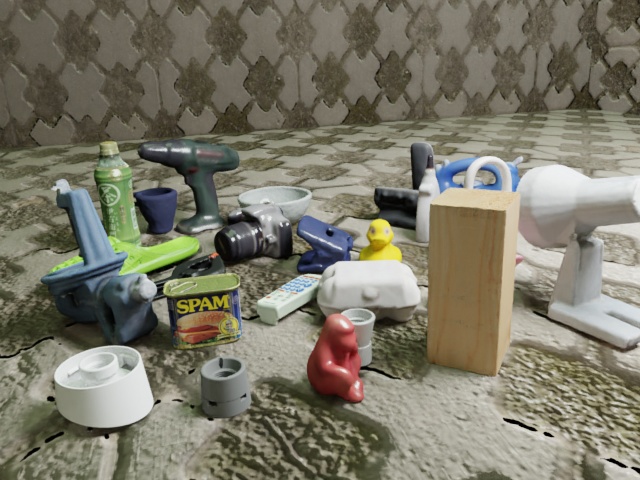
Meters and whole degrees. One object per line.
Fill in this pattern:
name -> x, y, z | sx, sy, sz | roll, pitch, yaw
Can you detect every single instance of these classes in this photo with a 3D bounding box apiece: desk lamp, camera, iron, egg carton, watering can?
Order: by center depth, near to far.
desk lamp -> 0.373, 0.007, 0.791 | 0.118, 0.214, 0.202 | -13, 21, -29
egg carton -> 0.071, 0.076, 0.848 | 0.150, 0.069, 0.107 | -2, 18, 2
watering can -> 0.296, -0.047, 0.995 | 0.101, 0.194, 0.172 | -17, 23, -37
camera -> -0.142, -0.017, 1.104 | 0.137, 0.101, 0.142 | -19, 25, -41
iron -> 0.340, -0.126, 1.309 | 0.257, 0.141, 0.119 | 7, 21, 26

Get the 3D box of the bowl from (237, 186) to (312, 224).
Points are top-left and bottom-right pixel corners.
bowl -> -0.100, -0.069, 1.295 | 0.167, 0.075, 0.167 | -2, 18, 1

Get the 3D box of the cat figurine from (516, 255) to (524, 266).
cat figurine -> 0.226, 0.048, 0.837 | 0.127, 0.118, 0.067 | 8, 21, 29

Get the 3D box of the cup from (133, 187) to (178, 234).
cup -> -0.373, -0.063, 1.279 | 0.117, 0.095, 0.092 | 2, 19, 12

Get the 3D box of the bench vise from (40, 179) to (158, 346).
bench vise -> -0.303, 0.025, 0.809 | 0.207, 0.220, 0.122 | 4, 19, 17

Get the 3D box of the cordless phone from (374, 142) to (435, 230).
cordless phone -> 0.191, -0.126, 1.258 | 0.147, 0.185, 0.094 | 10, 22, 32

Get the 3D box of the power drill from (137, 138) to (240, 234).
power drill -> -0.282, -0.125, 1.274 | 0.230, 0.208, 0.075 | -17, 23, -37

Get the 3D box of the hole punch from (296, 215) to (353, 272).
hole punch -> 0.010, 0.004, 1.039 | 0.101, 0.091, 0.108 | 0, 19, 6

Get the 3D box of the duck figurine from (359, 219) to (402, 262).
duck figurine -> 0.109, 0.004, 1.036 | 0.077, 0.086, 0.104 | 0, 19, 7

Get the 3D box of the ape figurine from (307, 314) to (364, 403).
ape figurine -> 0.021, 0.130, 0.659 | 0.075, 0.092, 0.078 | 9, 22, 31

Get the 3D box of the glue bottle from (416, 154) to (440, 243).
glue bottle -> 0.219, -0.086, 1.152 | 0.037, 0.173, 0.078 | 8, 21, 28
